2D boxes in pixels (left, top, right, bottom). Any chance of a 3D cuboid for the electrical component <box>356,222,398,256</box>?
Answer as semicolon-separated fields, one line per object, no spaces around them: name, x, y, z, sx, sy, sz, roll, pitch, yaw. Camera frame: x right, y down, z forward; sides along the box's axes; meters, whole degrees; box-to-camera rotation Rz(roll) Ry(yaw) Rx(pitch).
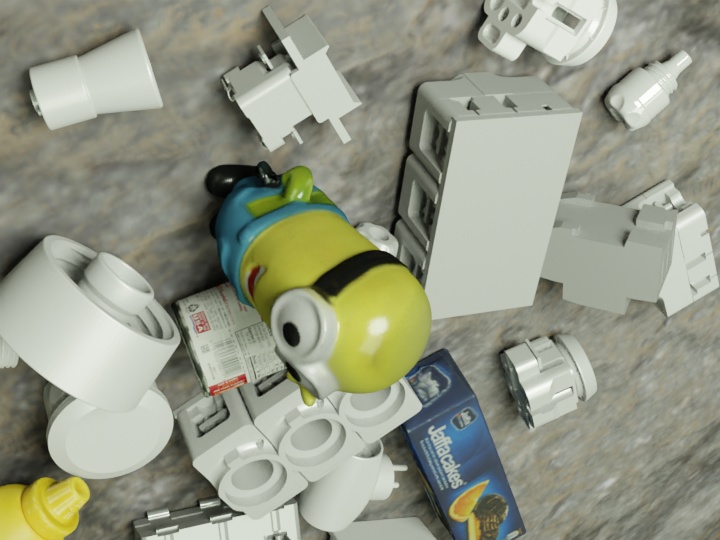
electrical component;0.000;0.000;0.730;0.035;0.035;0.061;9;123;-31

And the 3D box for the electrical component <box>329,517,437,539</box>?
electrical component;0.025;0.252;0.891;0.100;0.100;0.048;2;111;-27

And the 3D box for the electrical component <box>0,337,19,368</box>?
electrical component;-0.221;0.042;0.648;0.062;0.043;0.043;-1;125;-27

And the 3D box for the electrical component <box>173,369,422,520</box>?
electrical component;-0.042;0.103;0.769;0.150;0.061;0.089;-34;132;1

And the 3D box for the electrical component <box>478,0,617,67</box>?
electrical component;0.118;-0.159;0.653;0.057;0.058;0.078;20;114;-33

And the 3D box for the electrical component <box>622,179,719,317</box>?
electrical component;0.231;-0.014;0.822;0.056;0.050;0.089;-30;132;-2

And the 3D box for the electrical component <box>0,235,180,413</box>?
electrical component;-0.155;0.025;0.628;0.060;0.108;0.108;-49;130;6

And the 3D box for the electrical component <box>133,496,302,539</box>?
electrical component;-0.106;0.208;0.811;0.121;0.079;0.063;-8;98;-20

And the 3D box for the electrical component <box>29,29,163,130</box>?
electrical component;-0.144;-0.100;0.580;0.065;0.044;0.044;-18;130;-7

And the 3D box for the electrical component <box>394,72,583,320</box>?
electrical component;0.077;-0.049;0.712;0.089;0.061;0.150;-7;127;-21

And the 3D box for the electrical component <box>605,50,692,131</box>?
electrical component;0.199;-0.125;0.733;0.061;0.035;0.035;-42;132;4

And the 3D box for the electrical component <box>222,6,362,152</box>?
electrical component;-0.041;-0.106;0.625;0.064;0.042;0.081;-32;131;1

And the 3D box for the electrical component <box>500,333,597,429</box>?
electrical component;0.150;0.085;0.853;0.057;0.058;0.078;-23;131;-5

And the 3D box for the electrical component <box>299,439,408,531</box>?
electrical component;0.000;0.162;0.845;0.079;0.044;0.077;6;121;-29

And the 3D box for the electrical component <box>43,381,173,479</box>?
electrical component;-0.167;0.094;0.708;0.080;0.051;0.080;-13;129;-17
